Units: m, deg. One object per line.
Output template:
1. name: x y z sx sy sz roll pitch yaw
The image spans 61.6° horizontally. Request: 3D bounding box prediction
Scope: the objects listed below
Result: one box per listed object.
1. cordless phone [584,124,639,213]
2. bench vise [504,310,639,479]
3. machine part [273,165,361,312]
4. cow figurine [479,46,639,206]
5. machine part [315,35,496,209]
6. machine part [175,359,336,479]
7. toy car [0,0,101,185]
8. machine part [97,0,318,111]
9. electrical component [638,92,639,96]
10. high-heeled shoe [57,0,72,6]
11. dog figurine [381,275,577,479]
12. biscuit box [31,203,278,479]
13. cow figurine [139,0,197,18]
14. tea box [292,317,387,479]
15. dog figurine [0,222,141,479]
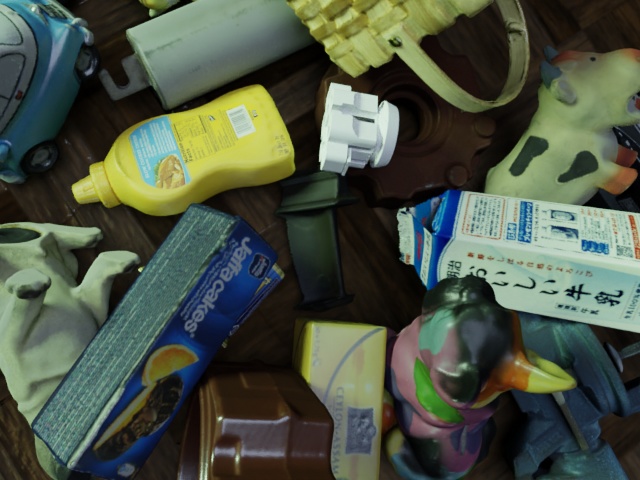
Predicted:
1. cordless phone: 0.358 -0.097 0.572 0.184 0.089 0.146 -35 89 -22
2. bench vise: 0.273 0.137 0.494 0.241 0.128 0.224 -28 70 7
3. machine part: -0.001 -0.002 0.503 0.084 0.039 0.138 -3 94 27
4. cow figurine: 0.219 -0.087 0.491 0.127 0.194 0.085 34 43 2
5. machine part: 0.081 -0.118 0.530 0.179 0.056 0.179 1 83 -8
6. machine part: -0.060 0.200 0.394 0.087 0.201 0.201 7 91 -16
7. toy car: -0.261 -0.127 0.432 0.109 0.103 0.161 41 104 7
8. machine part: -0.084 -0.189 0.500 0.243 0.079 0.079 -30 90 -11
9. electrical component: 0.339 -0.167 0.569 0.119 0.075 0.047 9 83 -5
10. high-heeled shoe: -0.331 -0.164 0.477 0.145 0.086 0.248 23 100 -37
11. dog figurine: 0.109 0.125 0.429 0.108 0.219 0.191 -5 85 -7
12. biscuit box: -0.116 0.070 0.400 0.202 0.063 0.059 -58 139 -16
13. cow figurine: -0.178 -0.264 0.495 0.167 0.068 0.098 43 82 -1
14. tea box: 0.010 0.155 0.471 0.068 0.098 0.169 6 82 -9
15. dog figurine: -0.233 0.092 0.449 0.121 0.173 0.190 -9 115 -43
